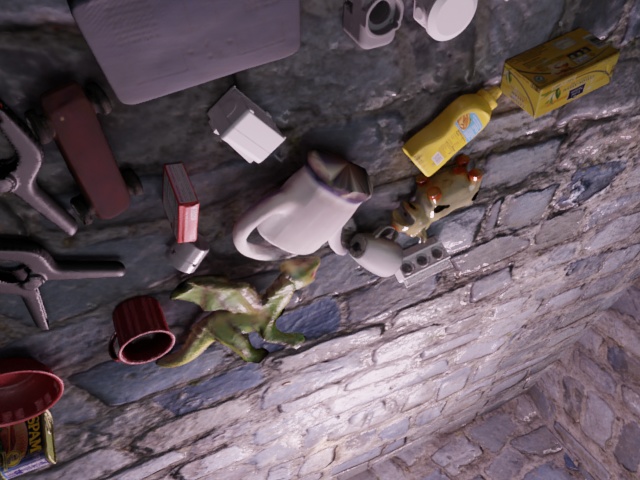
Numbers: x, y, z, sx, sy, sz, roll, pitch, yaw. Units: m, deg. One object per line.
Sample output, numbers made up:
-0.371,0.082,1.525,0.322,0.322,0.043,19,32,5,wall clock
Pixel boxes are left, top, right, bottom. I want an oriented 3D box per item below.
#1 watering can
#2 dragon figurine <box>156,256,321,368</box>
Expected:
0.003,-0.044,0.881,0.221,0.105,0.347,-46,-25,24,watering can
-0.177,0.130,0.942,0.409,0.125,0.238,-21,-45,7,dragon figurine
